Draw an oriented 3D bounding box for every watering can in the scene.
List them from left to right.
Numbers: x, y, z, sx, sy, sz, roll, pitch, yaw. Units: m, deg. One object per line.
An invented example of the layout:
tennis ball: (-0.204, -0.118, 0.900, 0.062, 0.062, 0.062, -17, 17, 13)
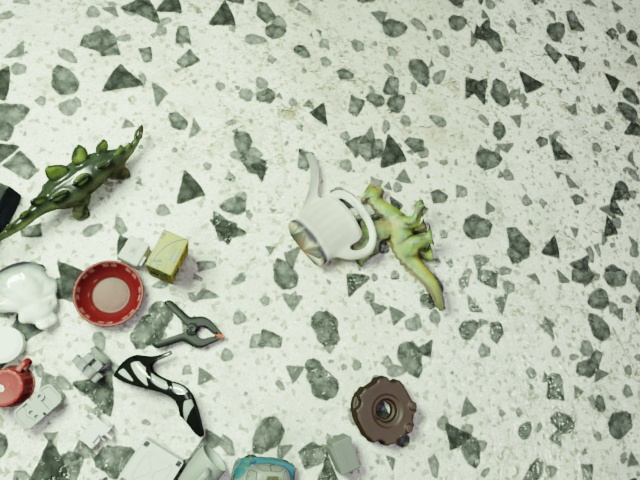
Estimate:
watering can: (0.004, -0.073, 1.456, 0.227, 0.102, 0.350, -34, 77, -20)

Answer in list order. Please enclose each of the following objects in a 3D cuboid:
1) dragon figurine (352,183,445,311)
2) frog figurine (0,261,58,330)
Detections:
dragon figurine: (0.213, 0.019, 1.506, 0.243, 0.121, 0.415, -9, 77, 0)
frog figurine: (-0.681, 0.135, 1.196, 0.138, 0.120, 0.161, -19, 70, -38)
